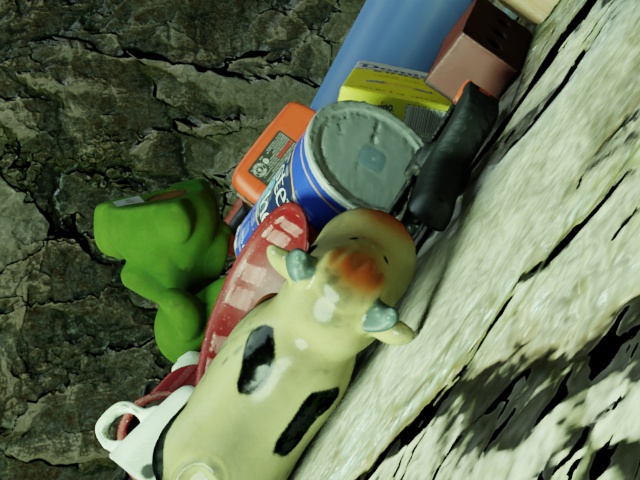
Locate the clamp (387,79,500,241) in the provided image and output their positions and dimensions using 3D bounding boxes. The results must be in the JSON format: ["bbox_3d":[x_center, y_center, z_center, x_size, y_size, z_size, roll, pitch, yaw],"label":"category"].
[{"bbox_3d":[0.068,-0.034,0.680,0.120,0.039,0.171,-44,9,46],"label":"clamp"}]

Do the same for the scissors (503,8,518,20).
[{"bbox_3d":[0.174,-0.204,0.938,0.202,0.016,0.096,-51,8,48],"label":"scissors"}]

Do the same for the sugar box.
[{"bbox_3d":[0.067,-0.117,0.910,0.176,0.093,0.048,-71,-7,-70],"label":"sugar box"}]

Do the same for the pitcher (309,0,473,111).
[{"bbox_3d":[0.078,-0.189,1.249,0.145,0.149,0.242,7,63,58],"label":"pitcher"}]

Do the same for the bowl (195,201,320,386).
[{"bbox_3d":[-0.026,0.058,0.719,0.162,0.055,0.162,-52,25,36],"label":"bowl"}]

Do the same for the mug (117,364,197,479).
[{"bbox_3d":[-0.095,0.146,0.858,0.117,0.093,0.081,-23,9,15],"label":"mug"}]

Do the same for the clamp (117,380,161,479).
[{"bbox_3d":[-0.185,0.254,1.063,0.210,0.036,0.165,-71,17,-3],"label":"clamp"}]

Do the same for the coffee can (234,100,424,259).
[{"bbox_3d":[0.008,-0.021,0.796,0.141,0.103,0.102,-51,6,48],"label":"coffee can"}]

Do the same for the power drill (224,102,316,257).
[{"bbox_3d":[-0.035,-0.072,1.066,0.184,0.057,0.188,-56,-2,-13],"label":"power drill"}]

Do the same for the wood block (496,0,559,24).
[{"bbox_3d":[0.109,-0.263,0.823,0.091,0.206,0.090,-55,4,12],"label":"wood block"}]

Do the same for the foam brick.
[{"bbox_3d":[0.119,-0.136,0.794,0.051,0.053,0.078,-53,6,37],"label":"foam brick"}]
